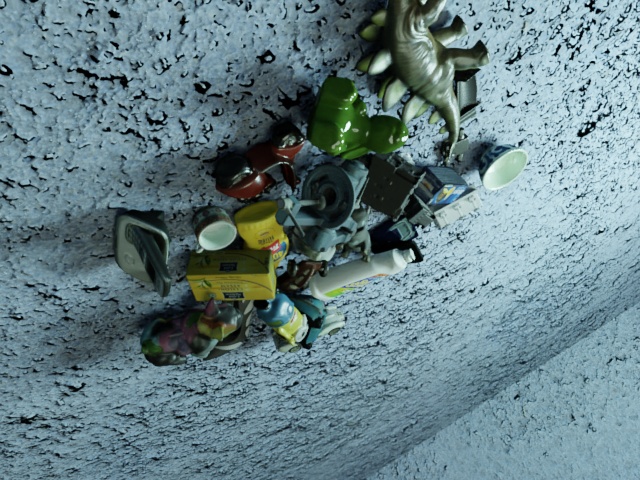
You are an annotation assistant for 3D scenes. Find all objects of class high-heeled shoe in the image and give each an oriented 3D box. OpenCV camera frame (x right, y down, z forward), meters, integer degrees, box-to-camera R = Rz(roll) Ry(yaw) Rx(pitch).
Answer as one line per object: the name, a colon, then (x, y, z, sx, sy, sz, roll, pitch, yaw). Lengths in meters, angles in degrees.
high-heeled shoe: (-0.218, 0.186, 1.236, 0.248, 0.086, 0.145, -54, 159, 3)

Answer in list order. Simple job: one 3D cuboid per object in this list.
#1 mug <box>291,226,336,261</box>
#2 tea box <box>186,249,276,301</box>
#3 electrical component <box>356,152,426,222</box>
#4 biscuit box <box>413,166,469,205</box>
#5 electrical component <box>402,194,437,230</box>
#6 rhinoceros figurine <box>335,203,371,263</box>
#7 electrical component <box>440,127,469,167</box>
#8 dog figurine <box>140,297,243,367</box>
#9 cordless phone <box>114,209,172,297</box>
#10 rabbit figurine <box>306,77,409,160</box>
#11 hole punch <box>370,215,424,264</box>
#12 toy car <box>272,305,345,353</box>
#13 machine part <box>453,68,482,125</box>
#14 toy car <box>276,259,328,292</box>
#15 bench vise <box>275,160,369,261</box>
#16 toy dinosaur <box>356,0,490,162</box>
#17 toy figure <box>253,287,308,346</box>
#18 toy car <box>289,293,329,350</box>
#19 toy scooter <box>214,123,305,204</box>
mug: (-0.002, -0.004, 1.192, 0.109, 0.081, 0.107, -66, 154, -13)
tea box: (-0.180, 0.073, 1.111, 0.170, 0.068, 0.098, -3, 140, 3)
electrical component: (0.129, -0.119, 1.096, 0.058, 0.134, 0.114, -47, 166, -54)
biscuit box: (0.265, -0.119, 1.181, 0.059, 0.063, 0.202, -49, 161, 25)
electrical component: (0.211, -0.077, 1.242, 0.048, 0.075, 0.119, -42, 139, 18)
rhinoceros figurine: (0.082, -0.021, 1.193, 0.073, 0.112, 0.190, 12, 159, 14)
electrical component: (0.297, -0.206, 1.189, 0.063, 0.021, 0.093, -24, 143, -7)
dog figurine: (-0.272, 0.192, 1.143, 0.191, 0.108, 0.219, -7, 163, -32)
cordless phone: (-0.299, 0.047, 0.955, 0.089, 0.184, 0.146, -9, 139, -32)
rabbit figurine: (0.064, -0.186, 0.939, 0.170, 0.121, 0.159, 14, 173, -9)
hole punch: (0.188, 0.002, 1.323, 0.116, 0.092, 0.142, -9, 151, 20)
toy car: (-0.029, 0.239, 1.446, 0.202, 0.074, 0.056, -23, 144, -8)
machine part: (0.287, -0.284, 1.076, 0.084, 0.039, 0.138, -27, 144, -10)
toy car: (-0.049, 0.083, 1.209, 0.089, 0.053, 0.202, 5, 163, -22)
bench vise: (-0.008, -0.052, 1.011, 0.240, 0.129, 0.223, -8, 142, -54)
toy dinosaur: (0.181, -0.305, 0.938, 0.198, 0.105, 0.470, -33, 135, 17)
toy figure: (-0.092, 0.171, 1.242, 0.082, 0.089, 0.180, -51, 134, -11)
toy car: (-0.032, 0.195, 1.367, 0.103, 0.109, 0.161, -49, 157, -48)
toy scooter: (-0.097, -0.123, 0.985, 0.184, 0.075, 0.135, -33, 145, -3)
